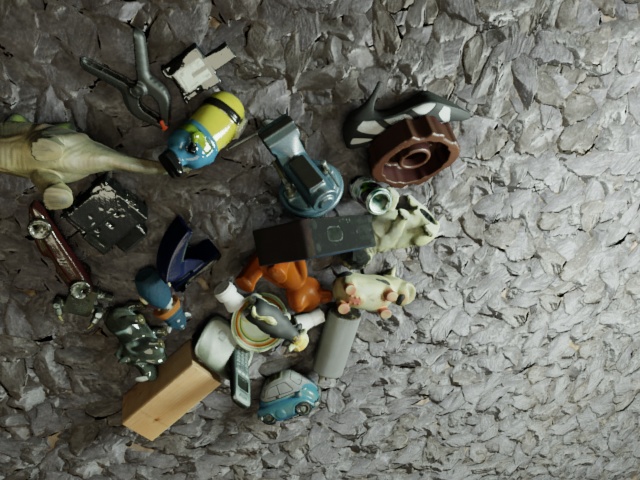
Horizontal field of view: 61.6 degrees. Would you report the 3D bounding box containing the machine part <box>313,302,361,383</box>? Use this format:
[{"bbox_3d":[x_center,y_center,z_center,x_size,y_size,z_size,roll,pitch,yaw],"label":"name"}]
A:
[{"bbox_3d":[0.039,0.234,1.252,0.079,0.079,0.243,7,113,-20],"label":"machine part"}]

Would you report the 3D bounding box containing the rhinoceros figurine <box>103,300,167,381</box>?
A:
[{"bbox_3d":[-0.380,0.216,1.119,0.112,0.073,0.190,-22,120,-6],"label":"rhinoceros figurine"}]

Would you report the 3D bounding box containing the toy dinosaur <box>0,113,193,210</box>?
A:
[{"bbox_3d":[-0.428,-0.136,0.846,0.471,0.199,0.105,10,113,-24],"label":"toy dinosaur"}]

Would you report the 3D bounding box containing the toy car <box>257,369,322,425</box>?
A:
[{"bbox_3d":[-0.082,0.362,1.278,0.162,0.109,0.102,-19,98,6],"label":"toy car"}]

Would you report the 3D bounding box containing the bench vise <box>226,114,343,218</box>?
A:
[{"bbox_3d":[-0.038,-0.115,1.010,0.129,0.224,0.240,-45,154,-10],"label":"bench vise"}]

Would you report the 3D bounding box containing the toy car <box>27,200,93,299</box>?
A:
[{"bbox_3d":[-0.476,0.022,0.978,0.053,0.089,0.201,-25,122,-8],"label":"toy car"}]

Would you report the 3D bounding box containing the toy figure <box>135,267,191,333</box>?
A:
[{"bbox_3d":[-0.320,0.124,1.099,0.064,0.058,0.154,-21,126,2],"label":"toy figure"}]

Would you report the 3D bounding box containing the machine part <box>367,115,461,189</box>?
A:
[{"bbox_3d":[0.180,-0.170,1.050,0.179,0.056,0.179,-13,154,-6],"label":"machine part"}]

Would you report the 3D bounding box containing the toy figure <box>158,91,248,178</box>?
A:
[{"bbox_3d":[-0.199,-0.183,0.925,0.180,0.082,0.089,-45,139,-28],"label":"toy figure"}]

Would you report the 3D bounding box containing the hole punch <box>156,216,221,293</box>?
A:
[{"bbox_3d":[-0.267,0.025,1.024,0.116,0.142,0.092,-43,123,-8],"label":"hole punch"}]

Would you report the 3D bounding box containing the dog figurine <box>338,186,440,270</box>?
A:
[{"bbox_3d":[0.148,0.001,1.163,0.172,0.121,0.190,28,120,-24],"label":"dog figurine"}]

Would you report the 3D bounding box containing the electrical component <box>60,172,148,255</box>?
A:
[{"bbox_3d":[-0.386,-0.042,0.992,0.115,0.058,0.134,-39,120,8],"label":"electrical component"}]

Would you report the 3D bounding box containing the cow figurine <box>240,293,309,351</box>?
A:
[{"bbox_3d":[-0.085,0.183,1.144,0.167,0.098,0.068,36,79,-15],"label":"cow figurine"}]

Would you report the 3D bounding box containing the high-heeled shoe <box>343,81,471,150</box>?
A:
[{"bbox_3d":[0.171,-0.221,1.057,0.249,0.086,0.145,11,120,-20],"label":"high-heeled shoe"}]

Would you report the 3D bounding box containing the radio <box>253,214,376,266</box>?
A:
[{"bbox_3d":[-0.002,-0.003,1.024,0.229,0.131,0.073,-10,89,-50],"label":"radio"}]

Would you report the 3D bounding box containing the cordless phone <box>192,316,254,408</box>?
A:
[{"bbox_3d":[-0.203,0.263,1.132,0.089,0.184,0.146,-37,121,9],"label":"cordless phone"}]

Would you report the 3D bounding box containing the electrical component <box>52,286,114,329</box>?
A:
[{"bbox_3d":[-0.472,0.128,1.061,0.102,0.045,0.078,26,108,-27],"label":"electrical component"}]

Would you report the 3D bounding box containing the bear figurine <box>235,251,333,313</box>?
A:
[{"bbox_3d":[-0.067,0.098,1.126,0.120,0.132,0.195,-15,121,28],"label":"bear figurine"}]

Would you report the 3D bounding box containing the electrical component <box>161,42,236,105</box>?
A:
[{"bbox_3d":[-0.204,-0.296,0.918,0.119,0.048,0.074,-37,121,4],"label":"electrical component"}]

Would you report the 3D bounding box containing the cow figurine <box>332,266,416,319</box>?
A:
[{"bbox_3d":[0.120,0.111,1.184,0.195,0.127,0.085,7,115,-18],"label":"cow figurine"}]
